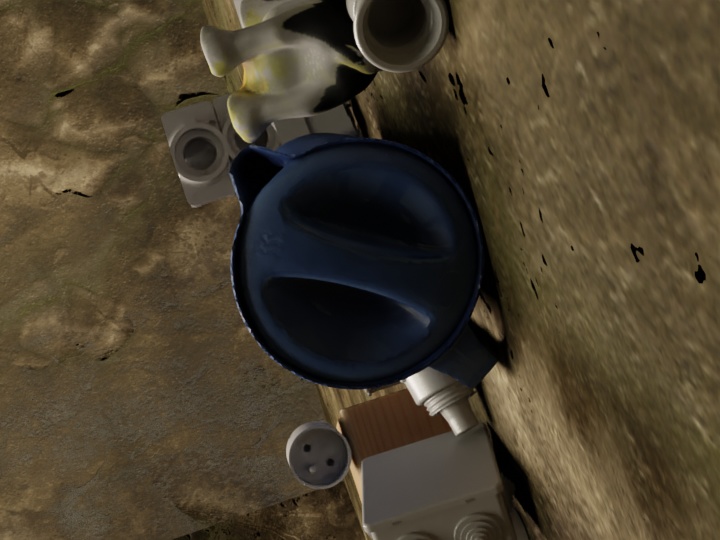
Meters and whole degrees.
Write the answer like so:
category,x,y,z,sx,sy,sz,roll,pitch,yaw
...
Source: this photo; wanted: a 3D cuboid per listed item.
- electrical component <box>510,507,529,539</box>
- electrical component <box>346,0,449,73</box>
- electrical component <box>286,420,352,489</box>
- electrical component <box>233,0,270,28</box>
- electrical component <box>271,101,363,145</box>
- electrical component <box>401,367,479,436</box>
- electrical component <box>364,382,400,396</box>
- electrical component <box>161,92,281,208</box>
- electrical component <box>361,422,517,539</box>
category,x,y,z,sx,sy,sz,roll,pitch,yaw
electrical component,0.086,0.182,0.715,0.040,0.046,0.040,162,90,-84
electrical component,0.014,-0.124,0.516,0.065,0.044,0.044,-110,4,-64
electrical component,-0.031,0.131,0.774,0.081,0.043,0.043,143,109,-83
electrical component,-0.056,-0.198,0.819,0.186,0.060,0.105,-154,46,-81
electrical component,-0.032,-0.106,0.844,0.081,0.064,0.042,69,-171,27
electrical component,0.056,0.078,0.708,0.062,0.048,0.048,61,171,13
electrical component,0.020,0.039,0.811,0.096,0.062,0.061,80,170,-53
electrical component,-0.103,-0.124,1.024,0.062,0.150,0.089,-170,63,-84
electrical component,0.050,0.149,0.690,0.099,0.100,0.048,-92,-17,-73
